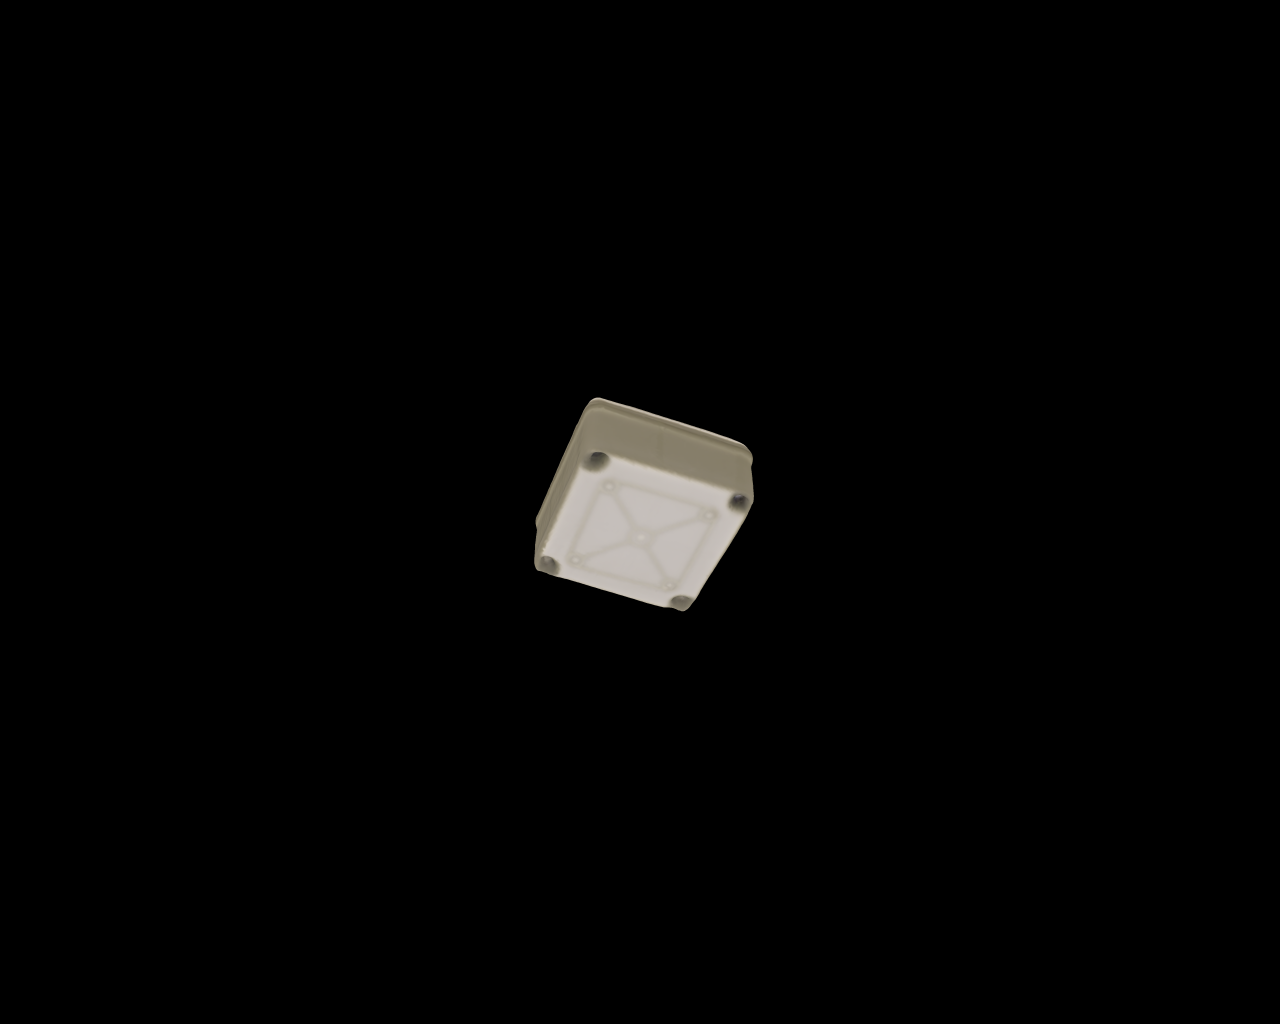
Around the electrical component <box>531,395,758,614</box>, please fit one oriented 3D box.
[{"bbox_3d":[0.001,-0.003,0.650,0.109,0.108,0.056,17,39,-14],"label":"electrical component"}]
